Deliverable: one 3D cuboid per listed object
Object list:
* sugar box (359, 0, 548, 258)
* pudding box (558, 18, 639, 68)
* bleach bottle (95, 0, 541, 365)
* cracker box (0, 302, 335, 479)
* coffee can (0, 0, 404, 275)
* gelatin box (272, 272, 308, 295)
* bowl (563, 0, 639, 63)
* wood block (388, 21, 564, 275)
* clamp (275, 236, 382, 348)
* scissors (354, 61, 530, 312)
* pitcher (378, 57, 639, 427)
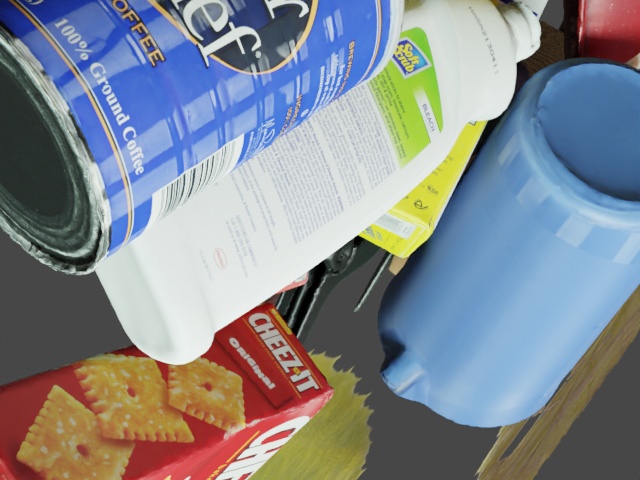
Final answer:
[{"bbox_3d":[0.076,-0.081,0.607,0.093,0.048,0.176,115,0,-79],"label":"sugar box"},{"bbox_3d":[0.225,-0.117,0.823,0.039,0.114,0.090,-25,145,-53],"label":"pudding box"},{"bbox_3d":[0.011,-0.047,0.494,0.250,0.068,0.102,-30,107,-28],"label":"bleach bottle"},{"bbox_3d":[-0.112,0.122,0.527,0.164,0.072,0.213,-46,162,29],"label":"cracker box"},{"bbox_3d":[-0.054,-0.068,0.367,0.140,0.103,0.103,-38,153,-31],"label":"coffee can"},{"bbox_3d":[-0.036,-0.011,0.548,0.073,0.030,0.089,-17,123,-45],"label":"gelatin box"},{"bbox_3d":[0.172,-0.167,0.614,0.162,0.055,0.162,0,90,-80],"label":"bowl"},{"bbox_3d":[0.141,-0.046,0.798,0.090,0.090,0.206,-29,147,-47],"label":"wood block"},{"bbox_3d":[-0.004,0.001,0.652,0.210,0.036,0.164,-51,151,-13],"label":"clamp"},{"bbox_3d":[0.079,-0.039,0.684,0.202,0.016,0.096,-64,-166,-3],"label":"scissors"},{"bbox_3d":[0.134,0.002,0.638,0.243,0.145,0.149,112,-9,-57],"label":"pitcher"}]
